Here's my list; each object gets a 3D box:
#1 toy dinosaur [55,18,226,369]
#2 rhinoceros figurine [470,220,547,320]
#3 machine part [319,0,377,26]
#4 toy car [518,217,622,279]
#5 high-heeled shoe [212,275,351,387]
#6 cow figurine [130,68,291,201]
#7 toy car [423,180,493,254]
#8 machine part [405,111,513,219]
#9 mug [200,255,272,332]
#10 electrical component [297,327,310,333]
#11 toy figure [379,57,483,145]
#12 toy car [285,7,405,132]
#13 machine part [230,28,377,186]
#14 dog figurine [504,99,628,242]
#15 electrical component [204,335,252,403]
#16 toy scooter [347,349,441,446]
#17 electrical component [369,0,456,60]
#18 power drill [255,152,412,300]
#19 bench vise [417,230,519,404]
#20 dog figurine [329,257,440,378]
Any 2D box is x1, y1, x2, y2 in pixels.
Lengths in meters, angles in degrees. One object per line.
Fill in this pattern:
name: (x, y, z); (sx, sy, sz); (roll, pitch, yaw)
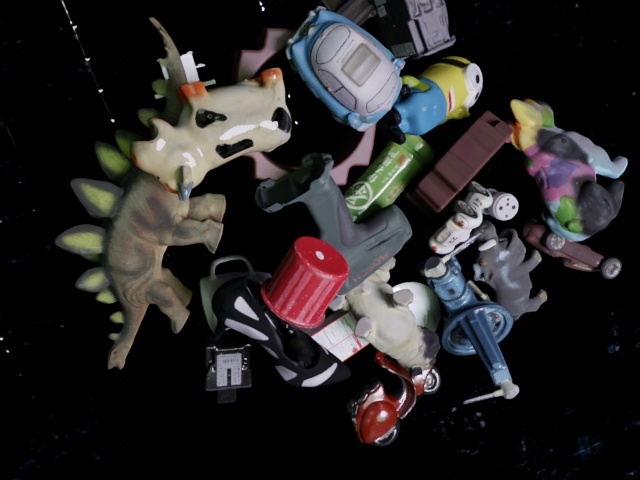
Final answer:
toy dinosaur: (-0.228, -0.035, 0.716); (0.198, 0.105, 0.471); (17, 103, -19)
rhinoceros figurine: (0.316, 0.048, 0.925); (0.112, 0.073, 0.190); (-25, 112, 3)
machine part: (0.014, -0.348, 0.743); (0.084, 0.039, 0.138); (-39, 113, 3)
toy car: (0.434, 0.018, 0.937); (0.202, 0.089, 0.053); (23, 97, -22)
high-heeled shoe: (-0.038, 0.125, 0.749); (0.248, 0.086, 0.145); (20, 131, -20)
cow figurine: (-0.126, -0.122, 0.636); (0.195, 0.085, 0.127); (-18, 99, -19)
toy car: (0.213, -0.035, 0.811); (0.056, 0.202, 0.073); (43, 122, 4)
machine part: (0.203, -0.110, 0.794); (0.056, 0.179, 0.179); (44, 90, 5)
mug: (-0.119, 0.073, 0.801); (0.107, 0.081, 0.109); (-11, 104, -23)
electrical component: (-0.041, 0.120, 0.849); (0.102, 0.045, 0.078); (-43, 110, -2)
toy figure: (0.158, -0.208, 0.778); (0.180, 0.082, 0.089); (-33, 68, -20)
toy car: (0.041, -0.212, 0.663); (0.161, 0.103, 0.109); (40, 90, -24)
machine part: (-0.025, -0.181, 0.752); (0.201, 0.087, 0.201); (2, 105, -16)
dog figurine: (0.354, -0.122, 0.841); (0.219, 0.108, 0.191); (32, 61, -9)
electrical component: (-0.147, 0.209, 0.842); (0.075, 0.048, 0.119); (3, 102, -16)
toy scooter: (0.110, 0.255, 0.915); (0.184, 0.075, 0.135); (-45, 112, -4)
electrical component: (0.121, -0.320, 0.740); (0.058, 0.115, 0.134); (-28, 112, -10)
power drill: (-0.002, -0.002, 0.739); (0.232, 0.086, 0.207); (-32, 118, 9)
bench vise: (0.239, 0.129, 0.838); (0.129, 0.241, 0.223); (-22, 133, 6)
dog figurine: (0.103, 0.119, 0.861); (0.121, 0.172, 0.190); (-29, 138, 8)
